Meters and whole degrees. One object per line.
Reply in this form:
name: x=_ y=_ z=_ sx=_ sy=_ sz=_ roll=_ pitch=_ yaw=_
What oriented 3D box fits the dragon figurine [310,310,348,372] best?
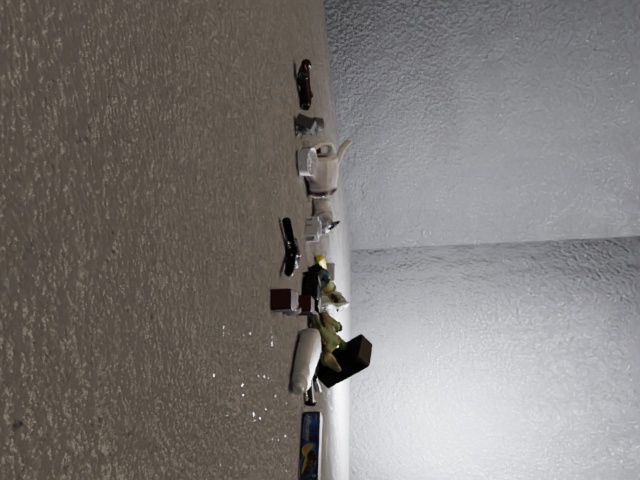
dragon figurine: x=0.012 y=0.320 z=1.949 sx=0.237 sy=0.122 sz=0.420 roll=68 pitch=3 yaw=-53

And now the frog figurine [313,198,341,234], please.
frog figurine: x=0.007 y=-0.109 z=2.173 sx=0.160 sy=0.121 sz=0.138 roll=51 pitch=16 yaw=3

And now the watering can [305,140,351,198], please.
watering can: x=0.037 y=-0.290 z=2.070 sx=0.352 sy=0.104 sz=0.221 roll=-26 pitch=121 yaw=-53
